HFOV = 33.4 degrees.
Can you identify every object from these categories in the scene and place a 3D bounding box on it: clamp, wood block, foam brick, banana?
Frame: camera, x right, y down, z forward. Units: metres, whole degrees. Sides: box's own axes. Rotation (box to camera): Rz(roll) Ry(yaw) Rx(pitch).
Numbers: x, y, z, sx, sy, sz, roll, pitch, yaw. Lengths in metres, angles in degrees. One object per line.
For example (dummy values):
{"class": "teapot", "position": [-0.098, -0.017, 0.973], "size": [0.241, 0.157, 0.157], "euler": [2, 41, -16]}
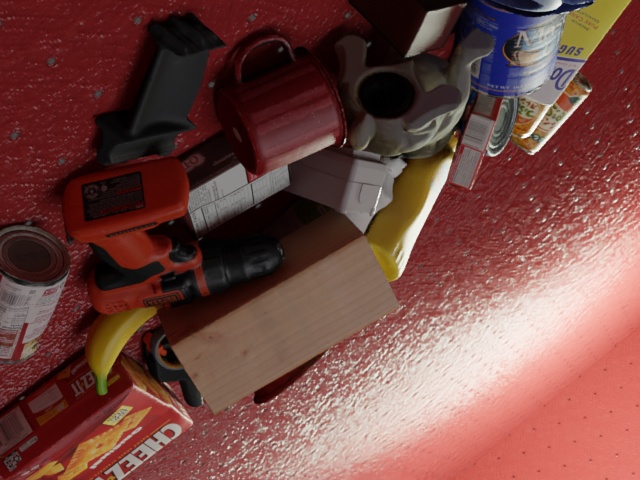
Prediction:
{"class": "clamp", "position": [-0.152, 0.141, 1.224], "size": [0.171, 0.039, 0.120], "euler": [18, 104, -56]}
{"class": "wood block", "position": [-0.041, 0.066, 1.030], "size": [0.206, 0.091, 0.090], "euler": [-30, 115, -5]}
{"class": "foam brick", "position": [0.074, -0.200, 0.899], "size": [0.052, 0.078, 0.051], "euler": [-21, 150, -37]}
{"class": "banana", "position": [-0.165, 0.066, 1.065], "size": [0.197, 0.037, 0.069], "euler": [-41, 134, -11]}

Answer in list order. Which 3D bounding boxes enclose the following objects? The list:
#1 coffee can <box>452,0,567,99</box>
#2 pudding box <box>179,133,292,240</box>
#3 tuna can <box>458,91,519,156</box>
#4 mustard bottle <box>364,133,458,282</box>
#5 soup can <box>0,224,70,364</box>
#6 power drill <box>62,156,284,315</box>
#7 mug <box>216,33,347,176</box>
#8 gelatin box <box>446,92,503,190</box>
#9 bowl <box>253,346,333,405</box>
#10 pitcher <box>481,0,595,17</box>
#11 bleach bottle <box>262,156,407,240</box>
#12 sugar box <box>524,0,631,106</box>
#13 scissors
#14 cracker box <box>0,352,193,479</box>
{"class": "coffee can", "position": [0.178, -0.213, 0.992], "size": [0.102, 0.103, 0.140], "euler": [-33, 155, -14]}
{"class": "pudding box", "position": [-0.082, -0.058, 0.978], "size": [0.113, 0.039, 0.090], "euler": [-30, 156, -12]}
{"class": "tuna can", "position": [0.188, -0.137, 1.182], "size": [0.086, 0.034, 0.086], "euler": [-38, 138, -45]}
{"class": "mustard bottle", "position": [0.102, -0.053, 1.167], "size": [0.191, 0.058, 0.096], "euler": [-61, 167, -17]}
{"class": "soup can", "position": [-0.252, 0.045, 0.882], "size": [0.068, 0.068, 0.102], "euler": [-14, 146, -44]}
{"class": "power drill", "position": [-0.131, 0.001, 0.927], "size": [0.184, 0.057, 0.187], "euler": [-14, 152, 0]}
{"class": "mug", "position": [-0.038, -0.115, 0.894], "size": [0.081, 0.093, 0.117], "euler": [-26, 123, -16]}
{"class": "gelatin box", "position": [0.161, -0.106, 1.109], "size": [0.073, 0.030, 0.089], "euler": [-62, 171, -54]}
{"class": "bowl", "position": [-0.038, 0.124, 1.296], "size": [0.162, 0.055, 0.162], "euler": [-42, -174, 5]}
{"class": "pitcher", "position": [0.157, -0.295, 0.749], "size": [0.149, 0.145, 0.243], "euler": [30, 89, -44]}
{"class": "bleach bottle", "position": [-0.007, 0.001, 1.111], "size": [0.251, 0.103, 0.068], "euler": [-43, 131, 8]}
{"class": "sugar box", "position": [0.254, -0.228, 1.103], "size": [0.093, 0.048, 0.176], "euler": [14, 118, -37]}
{"class": "scissors", "position": [-0.123, 0.127, 1.195], "size": [0.096, 0.016, 0.201], "euler": [-53, 147, -6]}
{"class": "cracker box", "position": [-0.248, 0.208, 1.171], "size": [0.164, 0.072, 0.213], "euler": [-37, 157, -3]}
